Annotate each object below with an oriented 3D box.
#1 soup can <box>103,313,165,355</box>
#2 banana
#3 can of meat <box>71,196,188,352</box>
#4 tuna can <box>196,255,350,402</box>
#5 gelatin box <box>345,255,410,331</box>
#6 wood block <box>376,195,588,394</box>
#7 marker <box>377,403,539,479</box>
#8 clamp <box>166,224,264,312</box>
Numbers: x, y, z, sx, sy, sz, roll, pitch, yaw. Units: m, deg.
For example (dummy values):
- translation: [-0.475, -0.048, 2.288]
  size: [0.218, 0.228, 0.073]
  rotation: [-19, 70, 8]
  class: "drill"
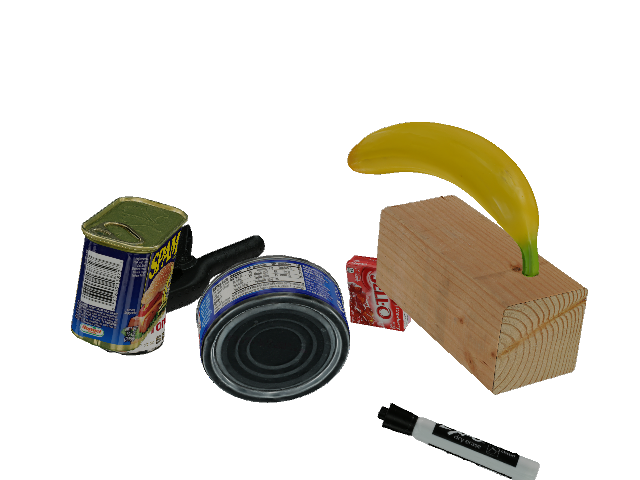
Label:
- translation: [-0.176, 0.047, 0.989]
  size: [0.068, 0.102, 0.068]
  rotation: [5, 21, -2]
  class: "soup can"
- translation: [0.088, -0.047, 0.752]
  size: [0.037, 0.070, 0.198]
  rotation: [12, 17, -43]
  class: "banana"
- translation: [-0.141, 0.024, 0.784]
  size: [0.057, 0.084, 0.102]
  rotation: [15, 19, 5]
  class: "can of meat"
- translation: [-0.026, 0.052, 0.602]
  size: [0.086, 0.086, 0.034]
  rotation: [0, 38, -10]
  class: "tuna can"
- translation: [0.073, 0.066, 1.333]
  size: [0.073, 0.089, 0.030]
  rotation: [8, 31, 24]
  class: "gelatin box"
- translation: [0.142, 0.043, 0.995]
  size: [0.090, 0.090, 0.206]
  rotation: [-11, 30, -24]
  class: "wood block"
- translation: [0.099, 0.148, 0.778]
  size: [0.121, 0.020, 0.020]
  rotation: [21, 4, 11]
  class: "marker"
- translation: [-0.142, 0.034, 1.220]
  size: [0.120, 0.039, 0.171]
  rotation: [-2, 33, 26]
  class: "clamp"
